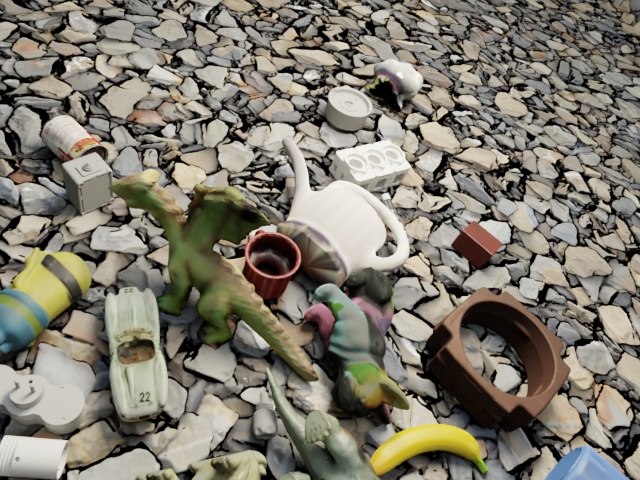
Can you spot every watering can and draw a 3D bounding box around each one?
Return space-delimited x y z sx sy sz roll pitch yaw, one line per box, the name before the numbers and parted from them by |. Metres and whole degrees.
watering can | 0.003 -0.048 0.959 0.350 0.101 0.228 39 51 14

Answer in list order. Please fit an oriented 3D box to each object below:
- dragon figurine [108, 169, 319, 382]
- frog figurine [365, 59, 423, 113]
dragon figurine | -0.141 0.032 0.760 0.412 0.237 0.124 31 44 10
frog figurine | 0.207 -0.427 1.341 0.138 0.120 0.162 24 57 27
